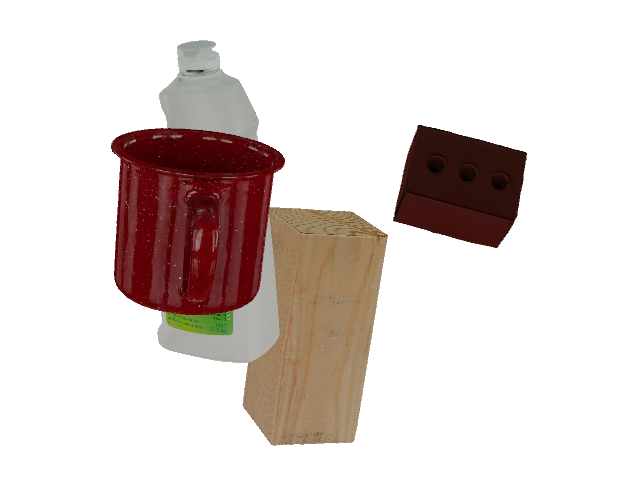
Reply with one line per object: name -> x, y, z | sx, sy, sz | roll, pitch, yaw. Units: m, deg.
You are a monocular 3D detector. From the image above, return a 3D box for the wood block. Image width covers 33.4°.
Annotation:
wood block -> -0.008, 0.081, 1.016 | 0.090, 0.206, 0.091 | 2, 16, -23

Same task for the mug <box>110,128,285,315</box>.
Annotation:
mug -> -0.067, -0.006, 0.573 | 0.093, 0.081, 0.117 | 2, 20, -15

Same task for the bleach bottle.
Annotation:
bleach bottle -> -0.090, -0.030, 0.837 | 0.103, 0.251, 0.068 | 8, 27, 26

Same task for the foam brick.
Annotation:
foam brick -> 0.094, -0.036, 0.723 | 0.078, 0.053, 0.051 | 14, -24, 0
